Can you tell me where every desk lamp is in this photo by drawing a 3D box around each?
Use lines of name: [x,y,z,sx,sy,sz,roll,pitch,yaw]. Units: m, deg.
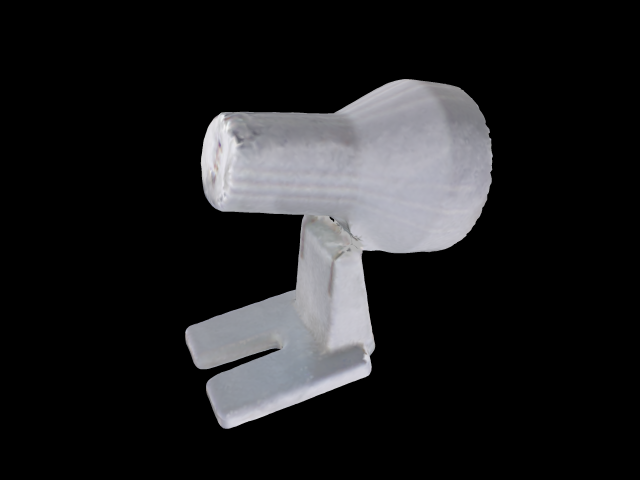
desk lamp: [0.004,0.001,0.400,0.204,0.214,0.117,-17,40,-22]
